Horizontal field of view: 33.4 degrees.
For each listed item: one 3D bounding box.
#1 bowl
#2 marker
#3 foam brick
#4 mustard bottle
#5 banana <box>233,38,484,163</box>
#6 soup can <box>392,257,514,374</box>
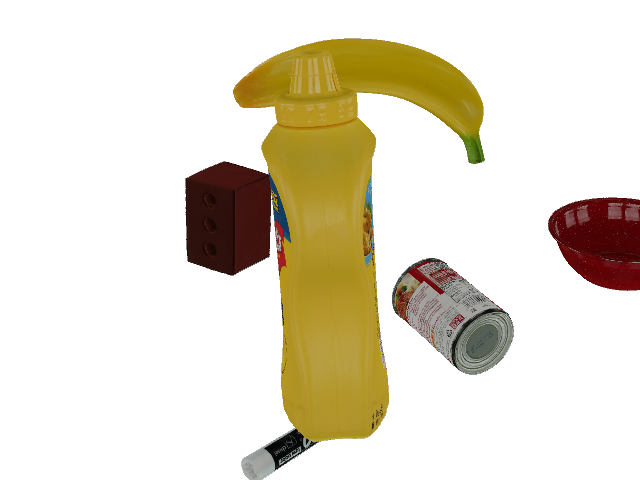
[{"bbox_3d":[0.327,0.009,1.158,0.162,0.055,0.162,-2,27,1],"label":"bowl"},{"bbox_3d":[-0.006,0.136,0.760,0.120,0.020,0.020,-25,16,-38],"label":"marker"},{"bbox_3d":[-0.077,-0.019,0.898,0.053,0.078,0.051,16,26,33],"label":"foam brick"},{"bbox_3d":[0.003,-0.001,0.549,0.058,0.192,0.096,-3,19,1],"label":"mustard bottle"},{"bbox_3d":[0.039,-0.107,0.746,0.197,0.069,0.037,12,-2,-19],"label":"banana"},{"bbox_3d":[0.121,0.068,0.979,0.068,0.068,0.102,0,26,-32],"label":"soup can"}]
